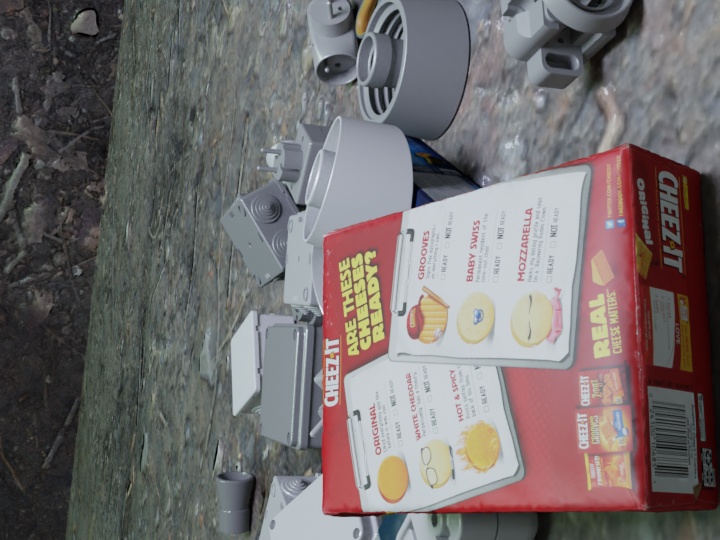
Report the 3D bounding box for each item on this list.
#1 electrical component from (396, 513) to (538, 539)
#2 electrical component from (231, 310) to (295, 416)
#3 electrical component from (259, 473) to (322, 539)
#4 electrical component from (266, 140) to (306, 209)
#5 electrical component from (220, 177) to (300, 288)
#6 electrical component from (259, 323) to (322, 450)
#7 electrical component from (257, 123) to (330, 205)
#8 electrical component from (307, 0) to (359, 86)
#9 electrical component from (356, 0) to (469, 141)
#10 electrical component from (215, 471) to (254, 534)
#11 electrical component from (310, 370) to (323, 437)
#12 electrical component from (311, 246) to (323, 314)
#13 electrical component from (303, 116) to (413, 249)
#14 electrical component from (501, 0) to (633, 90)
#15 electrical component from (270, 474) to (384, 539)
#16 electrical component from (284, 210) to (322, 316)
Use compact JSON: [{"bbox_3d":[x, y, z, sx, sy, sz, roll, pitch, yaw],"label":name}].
[{"bbox_3d":[0.066,0.162,0.652,0.053,0.059,0.095,-108,30,-45],"label":"electrical component"},{"bbox_3d":[-0.100,0.100,1.128,0.099,0.048,0.099,130,140,-57],"label":"electrical component"},{"bbox_3d":[-0.056,0.244,0.978,0.099,0.048,0.099,-123,43,-59],"label":"electrical component"},{"bbox_3d":[-0.068,-0.095,1.099,0.044,0.044,0.065,116,146,-45],"label":"electrical component"},{"bbox_3d":[-0.092,-0.035,1.082,0.099,0.048,0.100,59,155,0],"label":"electrical component"},{"bbox_3d":[-0.048,0.104,0.977,0.109,0.056,0.108,173,101,-69],"label":"electrical component"},{"bbox_3d":[-0.059,-0.101,1.022,0.047,0.077,0.065,-117,37,-55],"label":"electrical component"},{"bbox_3d":[-0.026,-0.224,0.987,0.079,0.043,0.077,82,179,-59],"label":"electrical component"},{"bbox_3d":[0.032,-0.155,0.813,0.108,0.060,0.108,-175,90,-70],"label":"electrical component"},{"bbox_3d":[-0.142,0.265,1.219,0.044,0.044,0.065,-167,78,-69],"label":"electrical component"},{"bbox_3d":[-0.005,0.102,0.803,0.076,0.065,0.047,-48,8,-22],"label":"electrical component"},{"bbox_3d":[0.005,0.012,0.835,0.099,0.064,0.099,175,90,-73],"label":"electrical component"},{"bbox_3d":[-0.002,-0.055,0.739,0.099,0.064,0.099,-165,90,-80],"label":"electrical component"},{"bbox_3d":[0.115,-0.148,0.595,0.057,0.058,0.078,138,133,-66],"label":"electrical component"},{"bbox_3d":[-0.013,0.200,0.814,0.113,0.057,0.078,-46,40,31],"label":"electrical component"},{"bbox_3d":[-0.034,-0.008,0.975,0.100,0.048,0.099,180,95,-70],"label":"electrical component"}]
